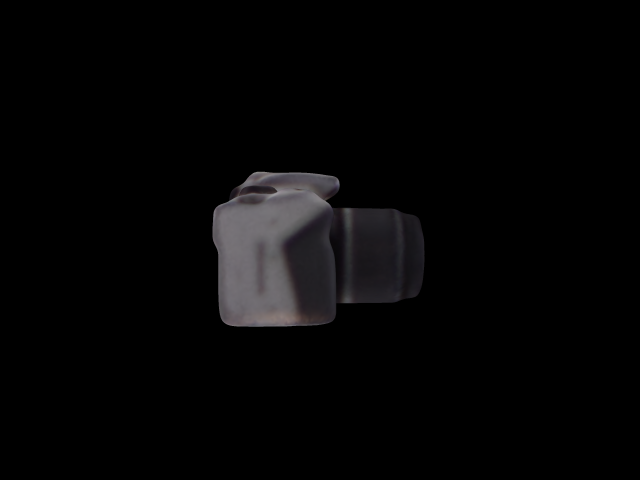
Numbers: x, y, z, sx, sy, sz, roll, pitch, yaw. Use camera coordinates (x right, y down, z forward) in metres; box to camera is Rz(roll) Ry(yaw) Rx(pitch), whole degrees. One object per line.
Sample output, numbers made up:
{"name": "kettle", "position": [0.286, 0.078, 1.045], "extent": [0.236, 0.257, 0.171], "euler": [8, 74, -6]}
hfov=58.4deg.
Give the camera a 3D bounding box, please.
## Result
{"name": "camera", "position": [0.004, 0.001, 0.400], "extent": [0.137, 0.101, 0.143], "euler": [0, 0, 0]}
